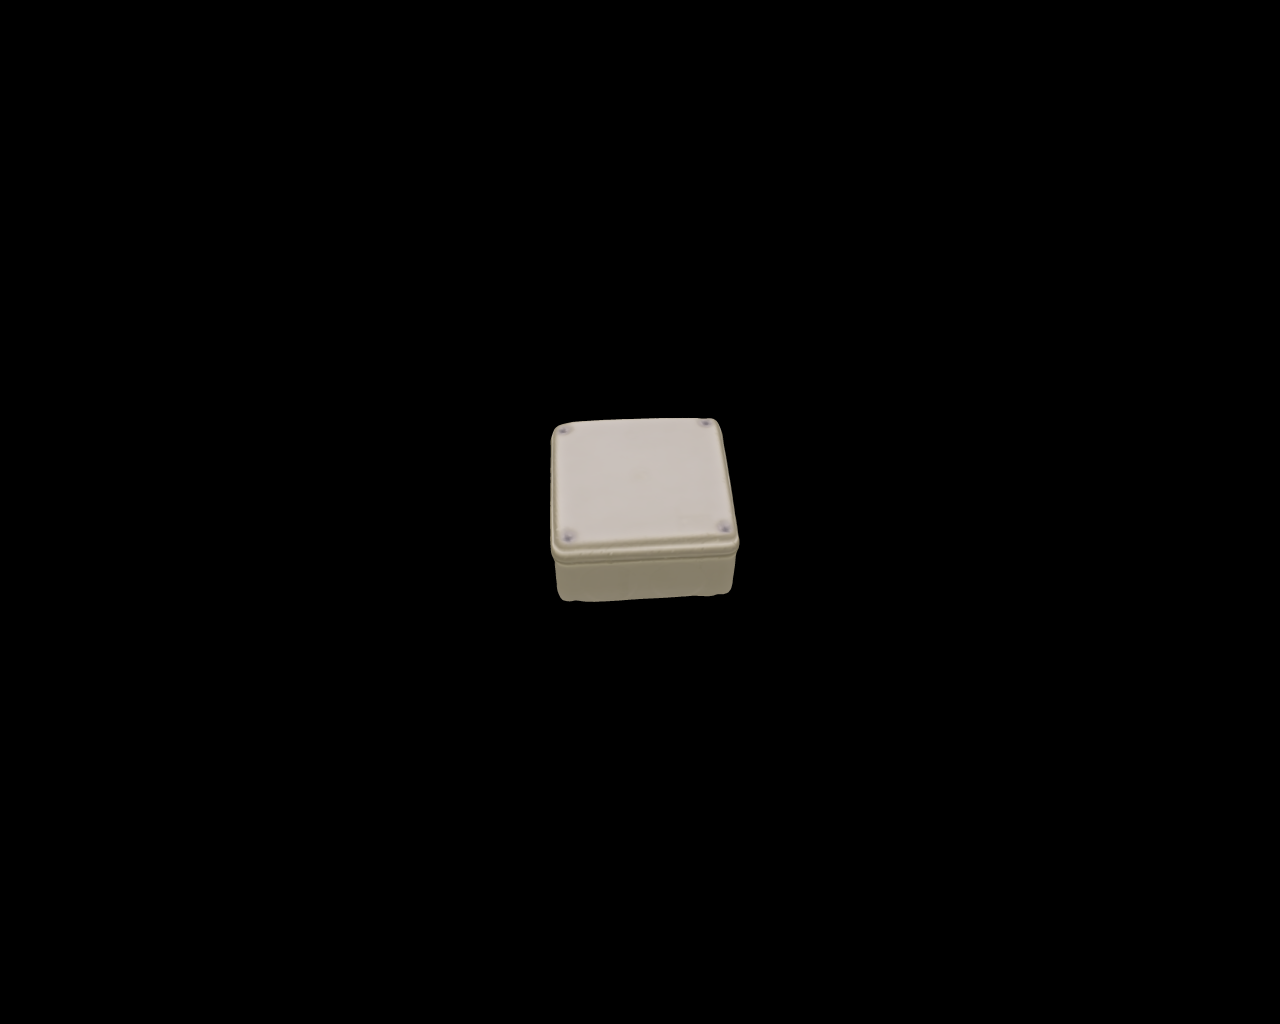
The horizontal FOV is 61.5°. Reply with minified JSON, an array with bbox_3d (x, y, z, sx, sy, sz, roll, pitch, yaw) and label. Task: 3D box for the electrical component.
[{"bbox_3d":[0.001,-0.003,0.650,0.109,0.109,0.056,-2,-43,-2],"label":"electrical component"}]
